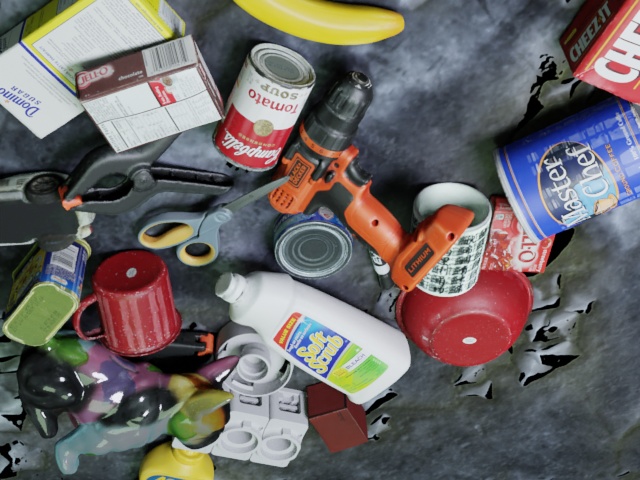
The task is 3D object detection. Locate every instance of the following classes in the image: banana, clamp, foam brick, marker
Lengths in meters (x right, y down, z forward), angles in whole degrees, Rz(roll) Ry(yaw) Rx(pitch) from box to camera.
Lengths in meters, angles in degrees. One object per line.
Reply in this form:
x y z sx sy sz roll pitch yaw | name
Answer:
-0.020 -0.213 0.942 0.197 0.037 0.070 26 128 -24 | banana
-0.223 0.150 1.261 0.210 0.036 0.164 -28 126 21 | clamp
0.022 0.217 1.324 0.053 0.051 0.078 -18 131 12 | foam brick
0.062 0.010 1.161 0.020 0.020 0.121 -12 131 8 | marker
-0.169 -0.064 1.054 0.171 0.039 0.120 -26 127 2 | clamp

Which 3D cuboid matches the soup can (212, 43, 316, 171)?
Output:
-0.053 -0.124 1.001 0.068 0.068 0.102 16 128 -17 | soup can

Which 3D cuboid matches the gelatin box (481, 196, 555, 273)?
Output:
0.213 -0.006 1.147 0.073 0.030 0.089 3 132 -5 | gelatin box

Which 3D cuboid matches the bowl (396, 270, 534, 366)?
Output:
0.168 0.094 1.219 0.162 0.055 0.162 -1 132 -1 | bowl

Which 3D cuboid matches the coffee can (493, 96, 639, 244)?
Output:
0.254 -0.070 1.042 0.140 0.103 0.102 -25 129 18 | coffee can

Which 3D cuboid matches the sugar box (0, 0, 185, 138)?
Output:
-0.218 -0.172 0.964 0.176 0.048 0.093 -25 131 22 | sugar box

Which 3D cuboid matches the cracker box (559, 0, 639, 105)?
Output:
0.354 -0.188 0.962 0.213 0.072 0.164 18 128 -18 | cracker box

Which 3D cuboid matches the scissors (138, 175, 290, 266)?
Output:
-0.096 -0.016 1.106 0.202 0.016 0.096 -14 141 26 | scissors

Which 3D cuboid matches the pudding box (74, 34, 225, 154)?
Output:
-0.152 -0.129 0.962 0.113 0.039 0.090 -16 152 4 | pudding box

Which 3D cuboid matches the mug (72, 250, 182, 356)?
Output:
-0.210 0.069 1.146 0.117 0.093 0.081 -20 130 -20 | mug

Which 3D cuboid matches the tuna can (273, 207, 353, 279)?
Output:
-0.007 0.001 1.139 0.086 0.034 0.086 -2 132 -2 | tuna can

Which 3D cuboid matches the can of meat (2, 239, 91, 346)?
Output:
-0.292 0.052 1.136 0.057 0.084 0.102 29 124 -25 | can of meat

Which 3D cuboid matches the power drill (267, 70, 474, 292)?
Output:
0.053 -0.052 1.029 0.187 0.057 0.185 40 135 4 | power drill

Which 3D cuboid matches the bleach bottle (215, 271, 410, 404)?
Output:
-0.017 0.100 1.186 0.250 0.068 0.103 29 125 -35 | bleach bottle

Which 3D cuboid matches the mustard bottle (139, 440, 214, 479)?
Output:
-0.191 0.314 1.396 0.096 0.058 0.192 15 129 -15 | mustard bottle
